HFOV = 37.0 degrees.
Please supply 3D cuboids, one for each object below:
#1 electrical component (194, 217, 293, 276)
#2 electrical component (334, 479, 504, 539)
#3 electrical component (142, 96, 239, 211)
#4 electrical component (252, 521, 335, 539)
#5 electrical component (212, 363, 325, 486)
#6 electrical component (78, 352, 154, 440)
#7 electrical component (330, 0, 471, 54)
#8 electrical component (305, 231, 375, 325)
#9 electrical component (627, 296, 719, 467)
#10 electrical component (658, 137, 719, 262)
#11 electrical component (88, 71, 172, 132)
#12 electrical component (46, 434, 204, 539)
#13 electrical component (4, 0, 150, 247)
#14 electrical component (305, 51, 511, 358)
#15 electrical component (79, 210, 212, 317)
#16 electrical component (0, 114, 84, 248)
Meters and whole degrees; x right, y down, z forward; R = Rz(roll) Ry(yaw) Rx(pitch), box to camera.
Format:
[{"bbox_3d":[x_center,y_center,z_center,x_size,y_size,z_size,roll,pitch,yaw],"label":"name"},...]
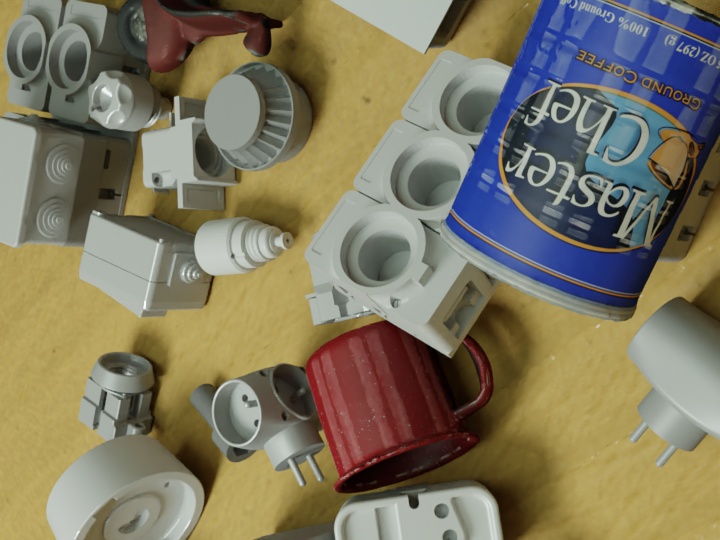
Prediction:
[{"bbox_3d":[-0.081,-0.018,0.759,0.078,0.040,0.040,-4,87,36],"label":"electrical component"},{"bbox_3d":[0.035,0.158,0.643,0.095,0.059,0.053,-8,83,1],"label":"electrical component"},{"bbox_3d":[-0.127,-0.083,0.794,0.064,0.042,0.081,-5,86,40],"label":"electrical component"},{"bbox_3d":[-0.050,0.202,0.692,0.109,0.109,0.056,-20,80,34],"label":"electrical component"},{"bbox_3d":[-0.048,0.106,0.710,0.044,0.077,0.079,-41,67,29],"label":"electrical component"},{"bbox_3d":[-0.186,0.097,0.833,0.066,0.048,0.055,27,113,33],"label":"electrical component"},{"bbox_3d":[-0.008,-0.225,0.661,0.186,0.060,0.105,32,109,9],"label":"electrical component"},{"bbox_3d":[0.000,0.000,0.690,0.078,0.058,0.057,-15,83,35],"label":"electrical component"},{"bbox_3d":[0.174,0.068,0.568,0.077,0.044,0.079,45,114,28],"label":"electrical component"},{"bbox_3d":[0.158,-0.053,0.575,0.050,0.056,0.089,29,106,33],"label":"electrical component"},{"bbox_3d":[-0.171,-0.126,0.813,0.043,0.062,0.043,0,89,36],"label":"electrical component"},{"bbox_3d":[-0.176,0.170,0.788,0.060,0.108,0.108,42,113,36],"label":"electrical component"},{"bbox_3d":[-0.236,-0.120,0.862,0.105,0.060,0.186,18,100,35],"label":"electrical component"},{"bbox_3d":[0.049,-0.041,0.614,0.089,0.061,0.150,30,82,31],"label":"electrical component"},{"bbox_3d":[-0.154,-0.002,0.799,0.096,0.062,0.061,21,102,34],"label":"electrical component"},{"bbox_3d":[-0.257,-0.068,0.807,0.100,0.048,0.099,18,100,35],"label":"electrical component"}]
